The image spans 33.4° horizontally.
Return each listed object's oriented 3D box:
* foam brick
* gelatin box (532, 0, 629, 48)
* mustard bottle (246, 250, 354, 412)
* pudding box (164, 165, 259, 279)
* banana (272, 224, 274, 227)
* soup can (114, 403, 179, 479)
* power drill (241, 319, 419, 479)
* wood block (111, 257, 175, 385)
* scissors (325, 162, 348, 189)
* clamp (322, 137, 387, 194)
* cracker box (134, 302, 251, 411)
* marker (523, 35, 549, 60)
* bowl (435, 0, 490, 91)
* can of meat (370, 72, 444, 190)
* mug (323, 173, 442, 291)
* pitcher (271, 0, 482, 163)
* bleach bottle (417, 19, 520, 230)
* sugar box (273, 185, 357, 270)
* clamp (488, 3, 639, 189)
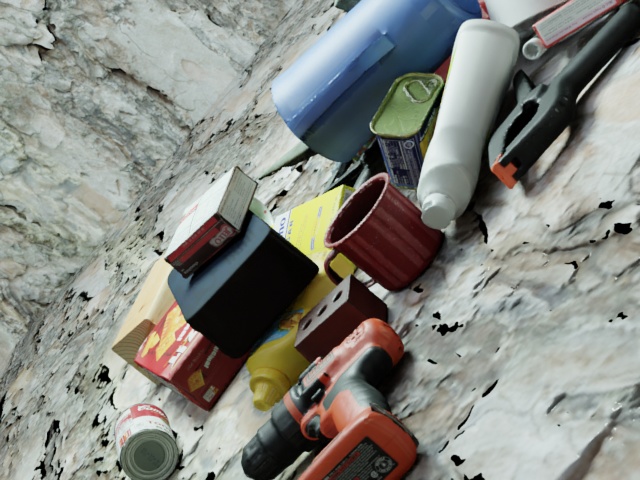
[{"bbox_3d":[0.020,0.082,1.014,0.078,0.051,0.053,-44,16,23],"label":"foam brick"},{"bbox_3d":[0.261,-0.226,1.037,0.089,0.030,0.073,-31,1,39],"label":"gelatin box"},{"bbox_3d":[-0.029,0.098,1.099,0.096,0.058,0.191,-31,24,41],"label":"mustard bottle"},{"bbox_3d":[-0.117,-0.021,1.157,0.090,0.039,0.113,-38,21,27],"label":"pudding box"},{"bbox_3d":[-0.044,-0.001,1.420,0.198,0.037,0.069,-37,37,43],"label":"banana"},{"bbox_3d":[-0.204,0.237,1.248,0.068,0.068,0.102,-51,16,-3],"label":"soup can"},{"bbox_3d":[0.004,0.161,0.867,0.184,0.057,0.187,-48,16,9],"label":"power drill"},{"bbox_3d":[-0.215,0.098,1.557,0.091,0.090,0.206,-39,19,31],"label":"wood block"},{"bbox_3d":[0.039,-0.112,1.474,0.096,0.016,0.201,-39,19,36],"label":"scissors"},{"bbox_3d":[0.067,-0.086,1.300,0.172,0.039,0.120,-49,26,16],"label":"clamp"},{"bbox_3d":[-0.146,0.118,1.355,0.164,0.072,0.214,-54,17,-12],"label":"cracker box"},{"bbox_3d":[0.234,-0.209,1.090,0.020,0.020,0.120,-38,2,37],"label":"marker"},{"bbox_3d":[0.168,-0.203,1.244,0.162,0.055,0.162,-48,16,19],"label":"bowl"},{"bbox_3d":[0.103,-0.117,1.158,0.058,0.084,0.102,8,50,28],"label":"can of meat"},{"bbox_3d":[0.055,0.004,1.039,0.117,0.081,0.093,-46,16,13],"label":"mug"},{"bbox_3d":[0.063,-0.207,1.217,0.243,0.144,0.149,-42,45,31],"label":"pitcher"},{"bbox_3d":[0.142,-0.110,1.055,0.103,0.068,0.250,95,-167,-45],"label":"bleach bottle"},{"bbox_3d":[-0.009,0.002,1.250,0.177,0.048,0.093,-20,52,58],"label":"sugar box"},{"bbox_3d":[0.205,-0.125,1.003,0.209,0.036,0.165,-54,14,-27],"label":"clamp"}]
